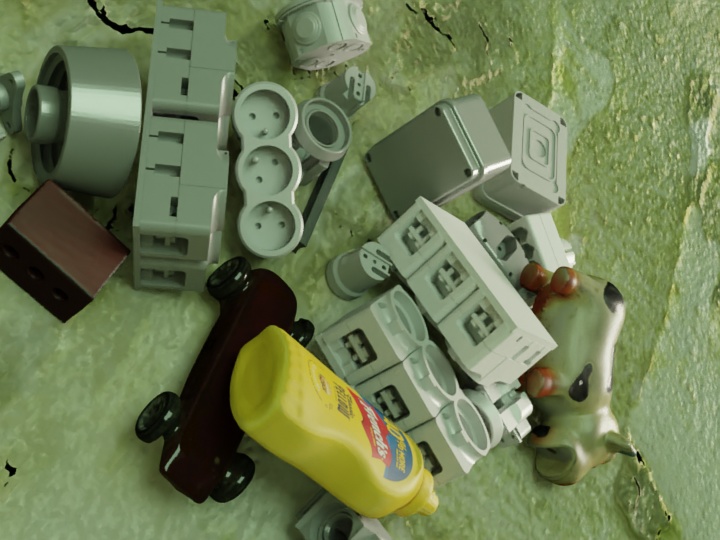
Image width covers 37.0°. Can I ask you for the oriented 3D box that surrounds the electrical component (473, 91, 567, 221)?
[{"bbox_3d":[0.162,-0.112,1.087,0.078,0.057,0.113,25,56,-28],"label":"electrical component"}]

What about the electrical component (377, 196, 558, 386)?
[{"bbox_3d":[0.087,0.021,0.918,0.089,0.062,0.150,24,28,-56],"label":"electrical component"}]

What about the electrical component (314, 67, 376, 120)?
[{"bbox_3d":[-0.013,-0.158,0.975,0.040,0.046,0.040,17,60,-32],"label":"electrical component"}]

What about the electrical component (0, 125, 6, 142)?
[{"bbox_3d":[-0.295,-0.084,0.702,0.096,0.062,0.061,-39,96,-43],"label":"electrical component"}]

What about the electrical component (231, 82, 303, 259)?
[{"bbox_3d":[-0.076,-0.080,0.875,0.052,0.074,0.138,-3,94,-8],"label":"electrical component"}]

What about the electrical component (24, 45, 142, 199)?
[{"bbox_3d":[-0.202,-0.107,0.761,0.060,0.108,0.108,4,68,-32],"label":"electrical component"}]

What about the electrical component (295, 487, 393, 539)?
[{"bbox_3d":[-0.007,0.199,0.799,0.064,0.042,0.081,42,3,-46],"label":"electrical component"}]

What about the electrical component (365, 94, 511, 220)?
[{"bbox_3d":[0.068,-0.100,0.969,0.057,0.113,0.078,-22,85,-46],"label":"electrical component"}]

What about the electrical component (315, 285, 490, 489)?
[{"bbox_3d":[0.040,0.094,0.869,0.150,0.062,0.089,60,21,-1],"label":"electrical component"}]

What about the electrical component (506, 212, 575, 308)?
[{"bbox_3d":[0.187,-0.011,1.068,0.076,0.047,0.083,-10,77,-41],"label":"electrical component"}]

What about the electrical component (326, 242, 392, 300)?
[{"bbox_3d":[0.000,0.000,0.913,0.040,0.046,0.040,17,61,-33],"label":"electrical component"}]

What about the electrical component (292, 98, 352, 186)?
[{"bbox_3d":[-0.044,-0.112,0.921,0.058,0.057,0.078,36,52,-21],"label":"electrical component"}]

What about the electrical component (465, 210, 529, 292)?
[{"bbox_3d":[0.115,-0.004,1.010,0.077,0.043,0.079,52,48,-7],"label":"electrical component"}]

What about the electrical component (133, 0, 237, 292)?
[{"bbox_3d":[-0.129,-0.089,0.798,0.060,0.105,0.186,5,65,-9],"label":"electrical component"}]

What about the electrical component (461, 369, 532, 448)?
[{"bbox_3d":[0.109,0.123,0.937,0.057,0.058,0.078,-29,90,-46],"label":"electrical component"}]

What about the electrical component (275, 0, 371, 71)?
[{"bbox_3d":[-0.032,-0.216,0.964,0.080,0.080,0.051,-12,84,-42],"label":"electrical component"}]
